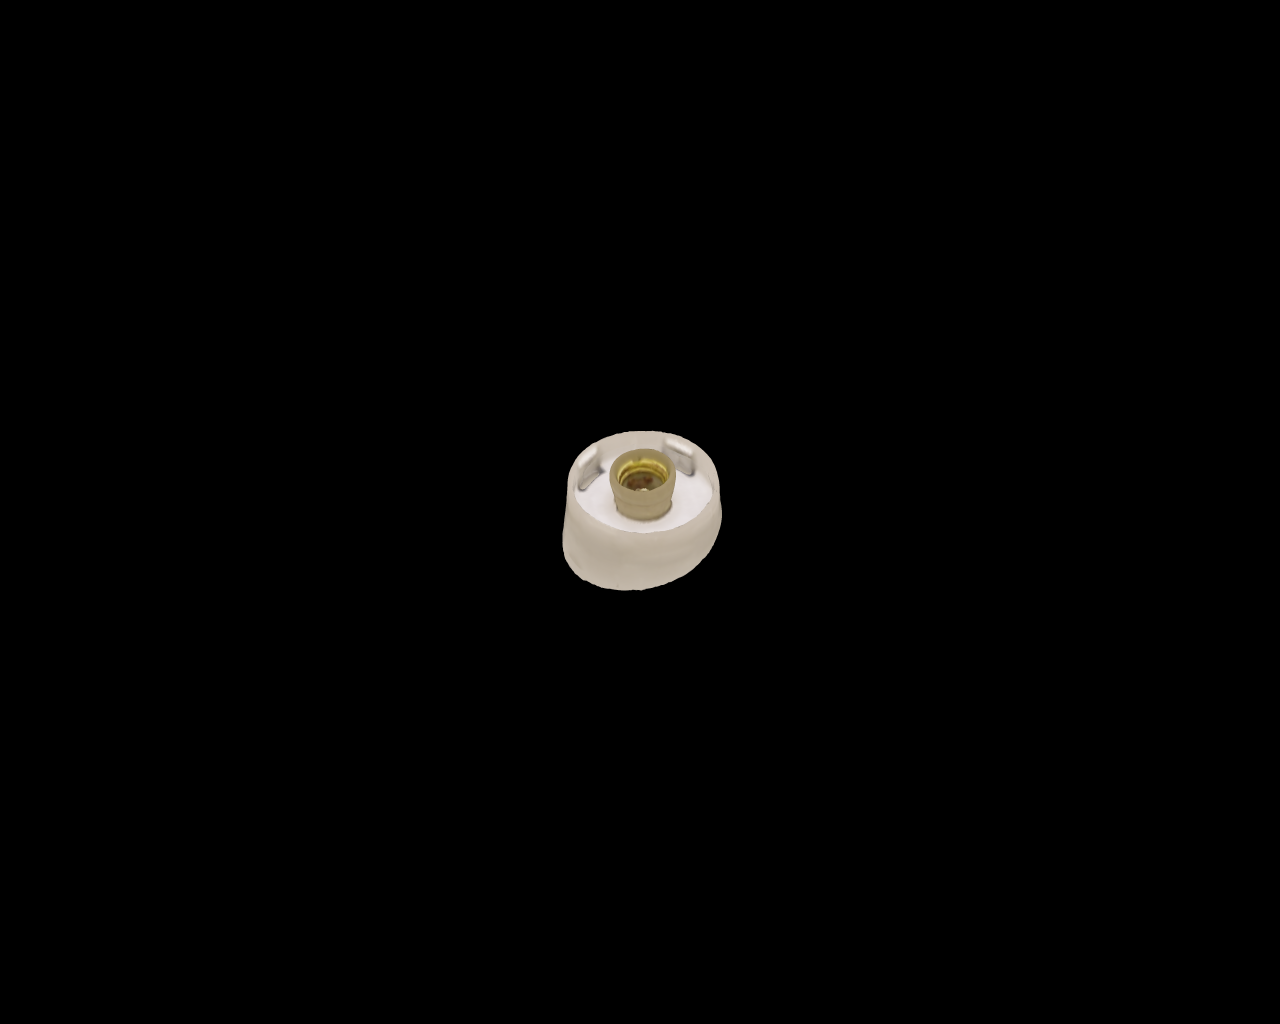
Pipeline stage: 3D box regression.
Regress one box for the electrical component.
[{"bbox_3d":[0.001,-0.003,0.650,0.099,0.099,0.064,0,-45,0],"label":"electrical component"}]
